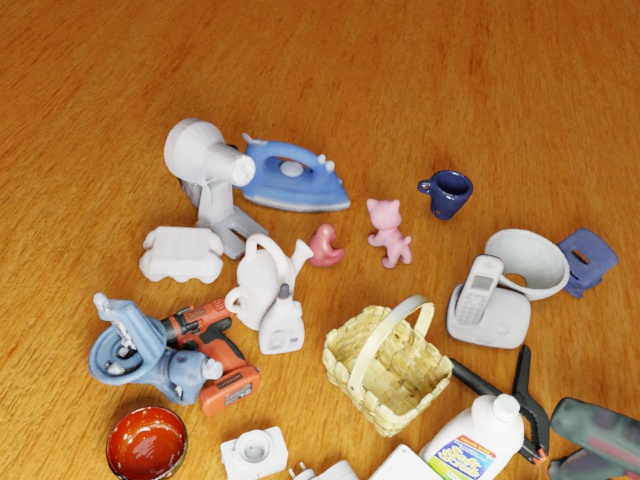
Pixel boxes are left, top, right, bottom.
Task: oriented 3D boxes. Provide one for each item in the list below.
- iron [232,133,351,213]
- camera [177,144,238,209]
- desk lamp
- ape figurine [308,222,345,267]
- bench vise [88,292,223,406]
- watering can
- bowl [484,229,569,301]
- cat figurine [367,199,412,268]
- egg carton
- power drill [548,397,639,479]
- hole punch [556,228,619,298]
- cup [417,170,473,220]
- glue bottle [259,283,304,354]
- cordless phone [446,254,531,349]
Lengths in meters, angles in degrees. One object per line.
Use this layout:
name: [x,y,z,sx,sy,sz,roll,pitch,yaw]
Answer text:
iron: [-0.053,-0.147,1.210,0.258,0.141,0.118,11,48,2]
camera: [-0.233,-0.159,1.221,0.137,0.101,0.143,-18,53,-23]
desk lamp: [-0.193,-0.107,1.104,0.202,0.213,0.118,36,53,23]
ape figurine: [0.010,0.004,1.117,0.076,0.092,0.077,-18,53,-22]
bench vise: [-0.252,0.152,0.858,0.207,0.220,0.121,-2,48,-10]
watering can: [-0.088,0.058,0.984,0.100,0.194,0.173,23,49,13]
bowl: [0.398,0.061,1.135,0.167,0.075,0.167,4,48,-5]
cat figurine: [0.141,-0.026,1.146,0.067,0.118,0.127,-18,53,-22]
egg carton: [-0.256,0.029,1.070,0.150,0.069,0.107,2,48,-7]
power drill: [0.426,0.323,0.813,0.229,0.208,0.076,28,51,17]
hole punch: [0.526,0.044,1.158,0.101,0.091,0.108,-21,54,-25]
cup: [0.261,-0.090,1.237,0.118,0.095,0.091,3,48,-5]
glue bottle: [-0.061,0.127,0.941,0.078,0.173,0.037,-5,49,-12]
cordless phone: [0.309,0.104,1.008,0.147,0.185,0.094,9,48,0]
